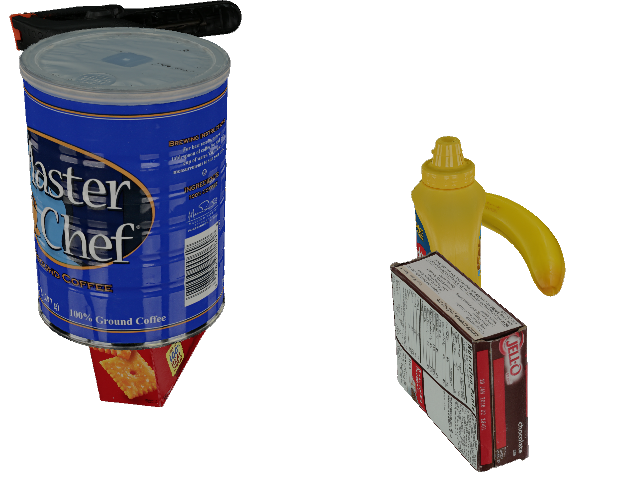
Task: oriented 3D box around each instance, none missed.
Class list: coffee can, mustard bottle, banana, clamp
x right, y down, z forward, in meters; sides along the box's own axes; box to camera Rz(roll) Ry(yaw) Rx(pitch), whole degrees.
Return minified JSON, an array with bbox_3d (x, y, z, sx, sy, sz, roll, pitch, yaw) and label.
[{"bbox_3d":[-0.099,-0.029,0.557,0.103,0.140,0.103,3,27,-2],"label":"coffee can"},{"bbox_3d":[0.102,0.010,0.851,0.058,0.192,0.096,-2,25,3],"label":"mustard bottle"},{"bbox_3d":[0.192,-0.005,1.073,0.069,0.037,0.198,-34,39,-13],"label":"banana"},{"bbox_3d":[-0.146,-0.157,0.792,0.172,0.039,0.120,11,22,26],"label":"clamp"}]

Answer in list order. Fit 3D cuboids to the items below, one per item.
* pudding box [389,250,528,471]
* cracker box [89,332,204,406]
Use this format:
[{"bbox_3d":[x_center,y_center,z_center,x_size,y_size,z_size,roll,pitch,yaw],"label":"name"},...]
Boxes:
[{"bbox_3d":[0.082,0.070,0.641,0.039,0.090,0.114,-14,27,-19],"label":"pudding box"},{"bbox_3d":[-0.158,0.018,0.977,0.072,0.214,0.164,4,30,13],"label":"cracker box"}]
